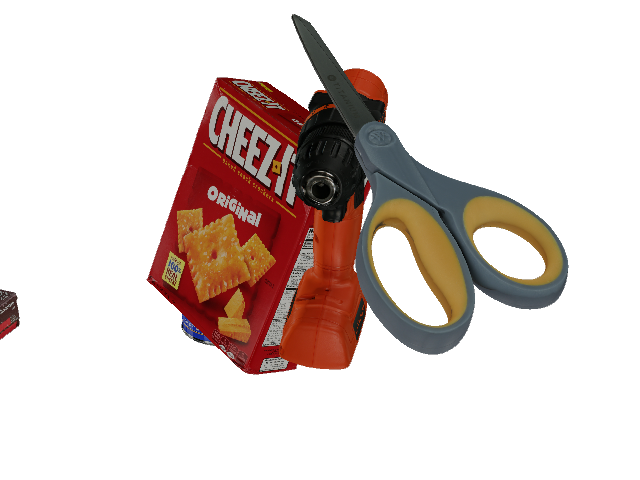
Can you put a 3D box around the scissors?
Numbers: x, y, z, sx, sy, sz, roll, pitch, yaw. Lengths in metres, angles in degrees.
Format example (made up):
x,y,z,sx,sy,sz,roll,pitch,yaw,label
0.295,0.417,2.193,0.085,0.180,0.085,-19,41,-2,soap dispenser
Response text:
x,y,z,sx,sy,sz,roll,pitch,yaw,label
0.045,-0.036,0.470,0.096,0.202,0.016,0,-41,-11,scissors

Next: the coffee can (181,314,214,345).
x,y,z,sx,sy,sz,roll,pitch,yaw,label
-0.104,0.031,1.174,0.103,0.140,0.103,1,23,-1,coffee can

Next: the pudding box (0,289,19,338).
x,y,z,sx,sy,sz,roll,pitch,yaw,label
-0.333,0.069,0.923,0.114,0.039,0.090,8,25,19,pudding box

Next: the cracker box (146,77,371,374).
x,y,z,sx,sy,sz,roll,pitch,yaw,label
-0.059,-0.014,0.948,0.071,0.214,0.164,-2,32,-45,cracker box

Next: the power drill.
x,y,z,sx,sy,sz,roll,pitch,yaw,label
0.009,-0.009,0.730,0.057,0.188,0.184,11,27,7,power drill
